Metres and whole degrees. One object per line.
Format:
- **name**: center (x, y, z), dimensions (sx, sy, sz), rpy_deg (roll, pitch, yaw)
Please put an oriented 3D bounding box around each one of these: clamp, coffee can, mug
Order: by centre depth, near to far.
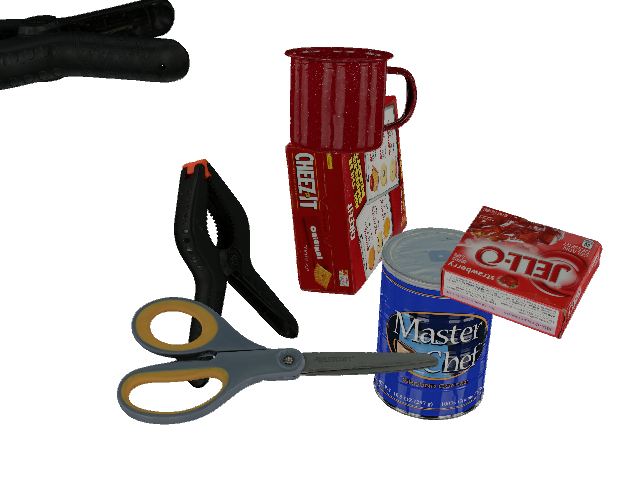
- **clamp**: center (-0.163, -0.121, 0.657), dimensions (0.171, 0.039, 0.120), rpy_deg (-1, 21, -2)
- **mug**: center (0.027, -0.122, 0.922), dimensions (0.117, 0.081, 0.093), rpy_deg (-3, 17, -14)
- **coffee can**: center (0.102, 0.073, 0.953), dimensions (0.103, 0.140, 0.103), rpy_deg (1, 28, -1)
- **clamp**: center (-0.090, 0.025, 1.043), dimensions (0.036, 0.210, 0.164), rpy_deg (-11, 0, 35)

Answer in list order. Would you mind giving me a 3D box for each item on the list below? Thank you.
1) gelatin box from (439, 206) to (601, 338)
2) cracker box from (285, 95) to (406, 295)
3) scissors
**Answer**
- **gelatin box**: center (0.136, 0.019, 0.724), dimensions (0.089, 0.030, 0.073), rpy_deg (19, 47, 22)
- **cracker box**: center (0.032, -0.057, 1.180), dimensions (0.072, 0.164, 0.213), rpy_deg (1, 21, 20)
- **scissors**: center (-0.034, 0.065, 0.685), dimensions (0.201, 0.096, 0.016), rpy_deg (-13, -33, -14)
